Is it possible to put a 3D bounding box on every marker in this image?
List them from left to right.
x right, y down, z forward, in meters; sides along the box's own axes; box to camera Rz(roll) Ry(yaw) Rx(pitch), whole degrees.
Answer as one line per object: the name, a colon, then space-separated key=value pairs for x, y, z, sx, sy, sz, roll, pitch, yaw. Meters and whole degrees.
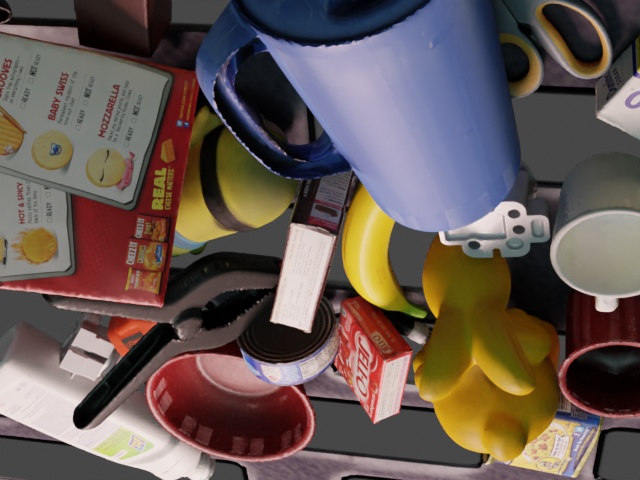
marker: x=0.106 y=0.090 z=0.925 sx=0.121 sy=0.020 sz=0.020 roll=25 pitch=134 yaw=-11

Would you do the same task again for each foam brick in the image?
foam brick: x=-0.131 y=-0.170 z=0.708 sx=0.053 sy=0.051 sz=0.078 roll=11 pitch=135 yaw=5

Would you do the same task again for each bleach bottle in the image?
bleach bottle: x=-0.217 y=0.178 z=1.063 sx=0.250 sy=0.068 sz=0.103 roll=35 pitch=132 yaw=-22

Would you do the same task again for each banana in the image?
banana: x=0.051 y=-0.008 z=0.835 sx=0.069 sy=0.037 sz=0.198 roll=-10 pitch=136 yaw=-7

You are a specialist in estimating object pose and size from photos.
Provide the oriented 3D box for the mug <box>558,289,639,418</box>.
mug: x=0.240 y=0.088 z=0.844 sx=0.093 sy=0.081 sz=0.117 roll=-17 pitch=127 yaw=28

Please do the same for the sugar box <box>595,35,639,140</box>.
sugar box: x=0.260 y=-0.124 z=0.658 sx=0.093 sy=0.048 sz=0.176 roll=25 pitch=133 yaw=-11

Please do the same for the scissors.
scissors: x=0.103 y=-0.161 z=0.682 sx=0.201 sy=0.016 sz=0.096 roll=36 pitch=131 yaw=-20

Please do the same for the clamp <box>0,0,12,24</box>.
clamp: x=-0.307 y=-0.152 z=0.756 sx=0.171 sy=0.120 sz=0.039 roll=31 pitch=157 yaw=9

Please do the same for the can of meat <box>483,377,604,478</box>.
can of meat: x=0.198 y=0.163 z=0.948 sx=0.084 sy=0.057 sz=0.102 roll=11 pitch=136 yaw=0

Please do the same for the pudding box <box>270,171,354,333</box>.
pudding box: x=-0.005 y=0.001 z=0.816 sx=0.039 sy=0.090 sz=0.114 roll=13 pitch=135 yaw=2

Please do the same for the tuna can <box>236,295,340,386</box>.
tuna can: x=-0.027 y=0.081 z=0.903 sx=0.086 sy=0.086 sz=0.034 roll=0 pitch=136 yaw=14

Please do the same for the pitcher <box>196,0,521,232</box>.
pitcher: x=0.040 y=-0.097 z=0.639 sx=0.149 sy=0.145 sz=0.242 roll=5 pitch=155 yaw=23

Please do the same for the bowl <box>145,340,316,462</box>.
bowl: x=-0.078 y=0.138 z=0.992 sx=0.162 sy=0.055 sz=0.162 roll=7 pitch=135 yaw=7

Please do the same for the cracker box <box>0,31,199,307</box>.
cracker box: x=-0.199 y=-0.051 z=0.707 sx=0.213 sy=0.164 sz=0.072 roll=8 pitch=-177 yaw=-21

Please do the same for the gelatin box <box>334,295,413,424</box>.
gelatin box: x=0.043 y=0.101 z=0.913 sx=0.030 sy=0.073 sz=0.089 roll=-19 pitch=140 yaw=-22

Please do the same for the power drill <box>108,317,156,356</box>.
power drill: x=-0.218 y=0.031 z=0.910 sx=0.187 sy=0.057 sz=0.185 roll=34 pitch=149 yaw=-24

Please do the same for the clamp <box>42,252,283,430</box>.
clamp: x=-0.116 y=0.069 z=0.852 sx=0.209 sy=0.036 sz=0.165 roll=-17 pitch=138 yaw=-27
